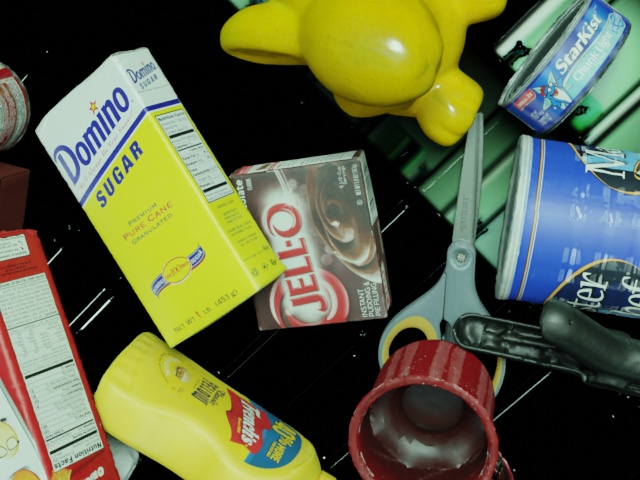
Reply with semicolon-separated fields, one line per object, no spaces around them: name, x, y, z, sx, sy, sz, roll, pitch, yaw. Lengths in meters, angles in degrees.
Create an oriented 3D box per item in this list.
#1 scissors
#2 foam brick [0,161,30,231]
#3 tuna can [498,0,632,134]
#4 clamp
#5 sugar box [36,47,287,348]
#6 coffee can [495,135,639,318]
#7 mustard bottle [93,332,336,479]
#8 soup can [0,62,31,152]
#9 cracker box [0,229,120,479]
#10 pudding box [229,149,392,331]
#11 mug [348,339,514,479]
scissors;0.077;0.020;0.720;0.096;0.016;0.202;-8;102;12
foam brick;-0.241;-0.016;0.747;0.053;0.051;0.078;14;106;7
tuna can;0.147;-0.106;0.641;0.034;0.086;0.086;37;107;-3
clamp;0.173;0.075;0.683;0.171;0.120;0.039;23;80;-25
sugar box;-0.107;-0.027;0.702;0.093;0.048;0.176;-34;90;33
coffee can;0.184;-0.004;0.650;0.140;0.102;0.103;9;105;7
mustard bottle;-0.062;0.141;0.732;0.191;0.096;0.058;33;106;0
soup can;-0.243;-0.082;0.704;0.068;0.102;0.068;2;105;9
cracker box;-0.226;0.116;0.693;0.164;0.072;0.214;-19;90;28
pudding box;-0.005;0.001;0.717;0.090;0.039;0.113;-7;102;13
mug;0.080;0.123;0.694;0.117;0.081;0.093;39;111;-1
